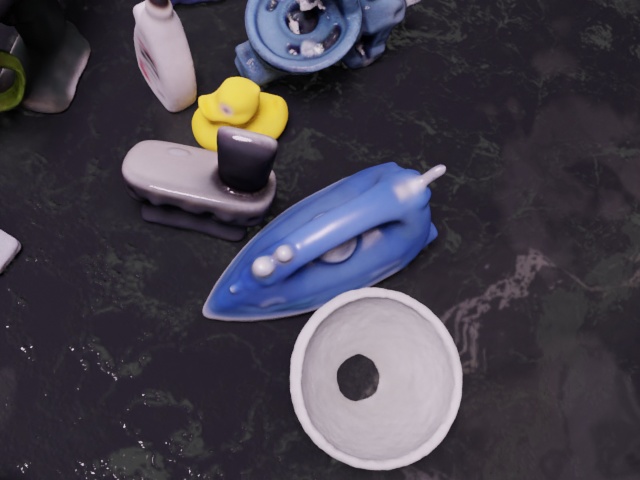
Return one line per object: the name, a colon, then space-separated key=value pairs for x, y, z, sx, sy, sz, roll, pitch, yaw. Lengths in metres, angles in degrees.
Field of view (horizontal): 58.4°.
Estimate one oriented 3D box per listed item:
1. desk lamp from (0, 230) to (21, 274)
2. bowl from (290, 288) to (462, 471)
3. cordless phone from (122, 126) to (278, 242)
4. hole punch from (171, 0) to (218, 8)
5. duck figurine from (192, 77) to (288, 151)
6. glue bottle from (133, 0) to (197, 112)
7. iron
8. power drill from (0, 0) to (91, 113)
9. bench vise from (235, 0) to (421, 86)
desk lamp: x=-0.374 y=-0.038 z=0.444 sx=0.203 sy=0.213 sz=0.118 roll=30 pitch=71 yaw=-3
bowl: x=0.048 y=0.134 z=0.561 sx=0.167 sy=0.074 sz=0.167 roll=3 pitch=74 yaw=-11
cordless phone: x=-0.108 y=-0.072 z=0.527 sx=0.148 sy=0.185 sz=0.094 roll=9 pitch=73 yaw=-9
hole punch: x=-0.158 y=-0.324 z=0.636 sx=0.101 sy=0.091 sz=0.108 roll=-17 pitch=79 yaw=-16
duck figurine: x=-0.082 y=-0.139 z=0.604 sx=0.105 sy=0.086 sz=0.077 roll=-12 pitch=77 yaw=-15
glue bottle: x=-0.154 y=-0.196 z=0.558 sx=0.037 sy=0.173 sz=0.078 roll=-36 pitch=84 yaw=-19
iron: x=0.005 y=0.002 z=0.554 sx=0.259 sy=0.141 sz=0.118 roll=-29 pitch=82 yaw=-18
power drill: x=-0.274 y=-0.206 z=0.516 sx=0.076 sy=0.208 sz=0.230 roll=14 pitch=72 yaw=-8
bench vise: x=0.012 y=-0.257 z=0.587 sx=0.208 sy=0.219 sz=0.121 roll=-40 pitch=86 yaw=-19
